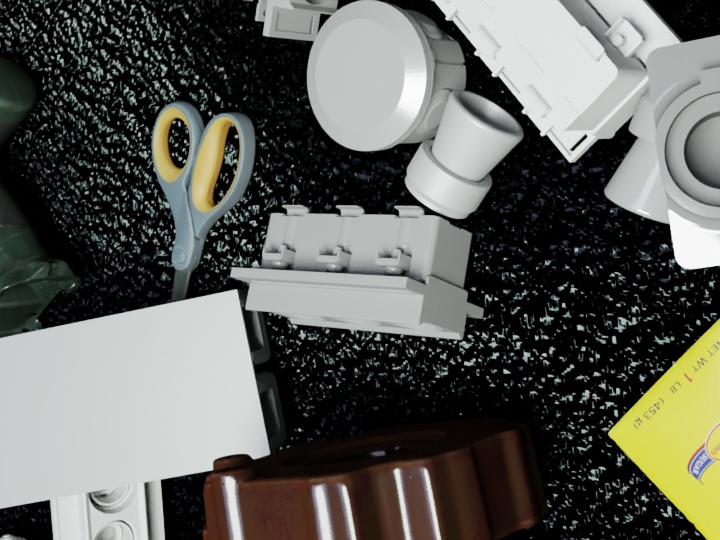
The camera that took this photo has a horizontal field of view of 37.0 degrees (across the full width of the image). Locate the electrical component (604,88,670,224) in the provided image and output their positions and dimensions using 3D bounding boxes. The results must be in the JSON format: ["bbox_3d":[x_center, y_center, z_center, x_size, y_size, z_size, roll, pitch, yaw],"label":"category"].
[{"bbox_3d":[0.146,-0.054,0.507,0.045,0.045,0.055,29,113,31],"label":"electrical component"}]

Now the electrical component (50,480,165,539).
[{"bbox_3d":[-0.185,0.191,0.779,0.063,0.079,0.121,6,101,59],"label":"electrical component"}]

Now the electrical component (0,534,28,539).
[{"bbox_3d":[-0.273,0.266,0.866,0.100,0.048,0.099,0,97,37],"label":"electrical component"}]

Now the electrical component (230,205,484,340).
[{"bbox_3d":[0.000,0.000,0.609,0.121,0.079,0.063,3,78,37],"label":"electrical component"}]

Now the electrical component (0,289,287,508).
[{"bbox_3d":[-0.150,0.081,0.696,0.186,0.060,0.105,-12,89,8],"label":"electrical component"}]

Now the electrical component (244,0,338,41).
[{"bbox_3d":[-0.045,-0.180,0.637,0.064,0.042,0.081,21,108,35],"label":"electrical component"}]

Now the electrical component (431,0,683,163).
[{"bbox_3d":[0.088,-0.124,0.530,0.078,0.063,0.121,-47,69,32],"label":"electrical component"}]

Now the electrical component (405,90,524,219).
[{"bbox_3d":[0.055,-0.061,0.575,0.045,0.045,0.055,44,120,24],"label":"electrical component"}]

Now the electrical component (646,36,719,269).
[{"bbox_3d":[0.198,-0.056,0.429,0.150,0.062,0.089,-9,91,19],"label":"electrical component"}]

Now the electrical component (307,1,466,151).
[{"bbox_3d":[0.015,-0.106,0.596,0.080,0.051,0.080,6,100,37],"label":"electrical component"}]
